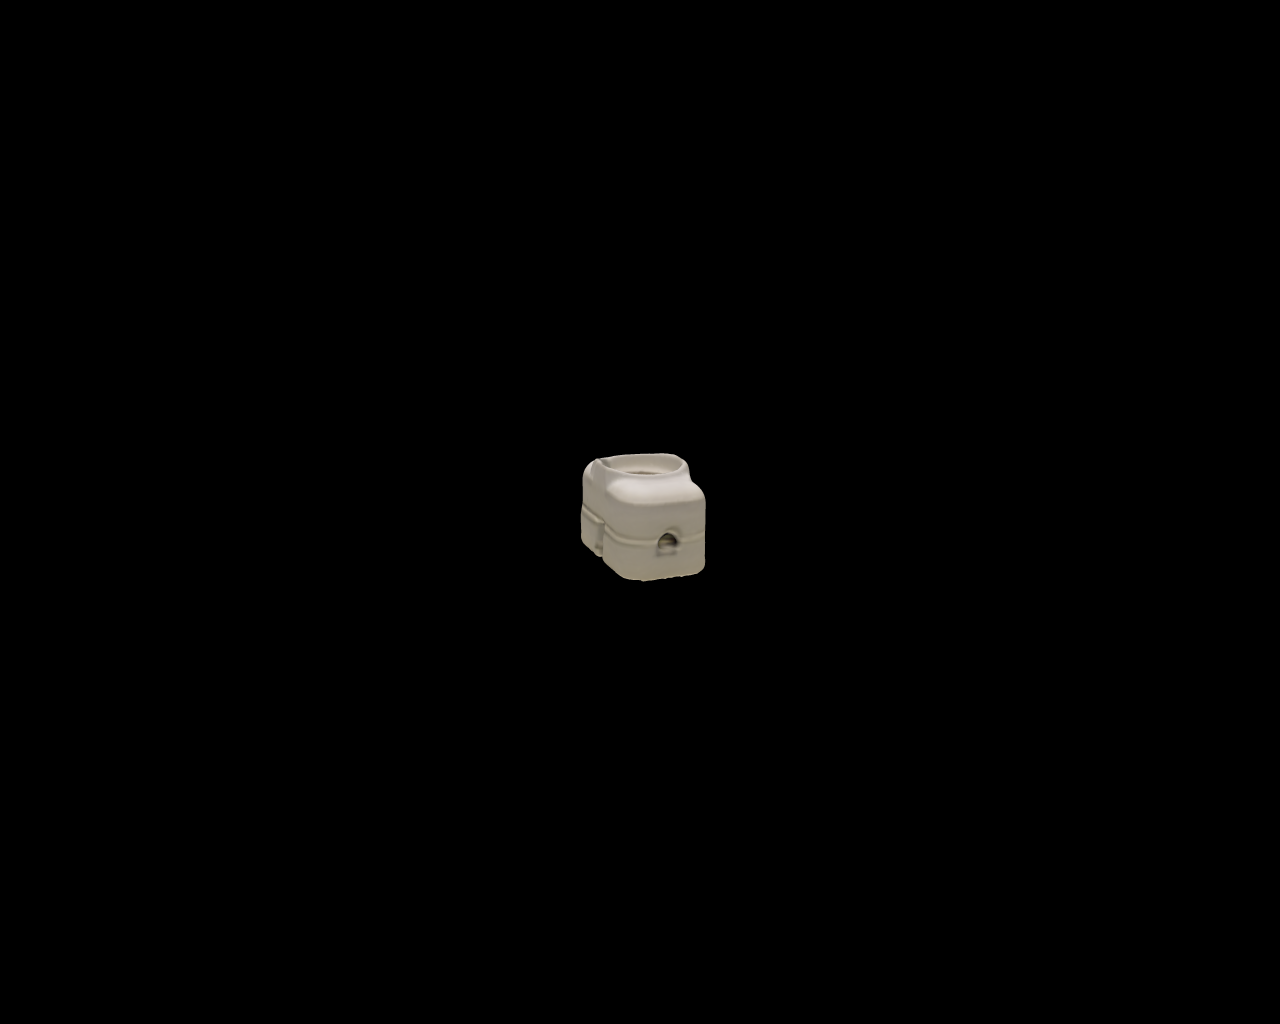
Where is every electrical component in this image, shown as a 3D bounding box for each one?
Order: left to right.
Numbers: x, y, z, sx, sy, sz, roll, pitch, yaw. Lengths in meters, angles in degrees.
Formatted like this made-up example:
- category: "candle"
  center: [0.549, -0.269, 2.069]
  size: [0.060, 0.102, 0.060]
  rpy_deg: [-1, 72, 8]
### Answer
- category: "electrical component"
  center: [0.001, -0.003, 0.650]
  size: [0.054, 0.059, 0.095]
  rpy_deg: [-6, 17, -19]
